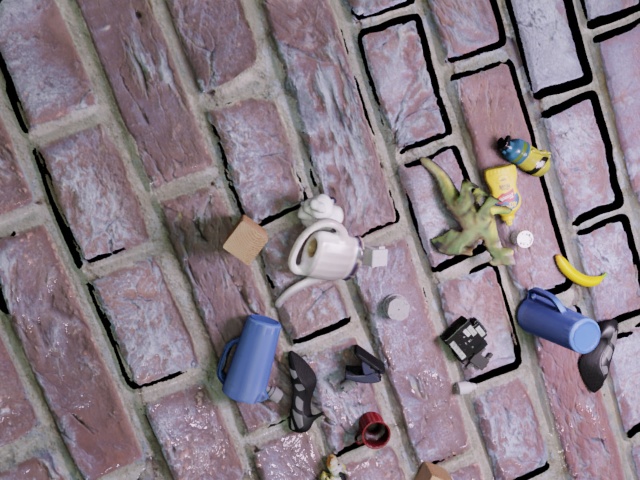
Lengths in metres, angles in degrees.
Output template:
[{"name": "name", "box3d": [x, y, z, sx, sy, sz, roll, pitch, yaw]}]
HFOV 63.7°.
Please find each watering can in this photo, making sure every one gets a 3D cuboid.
[{"name": "watering can", "box3d": [0.001, 0.080, 1.558, 0.224, 0.106, 0.341, 9, 123, -25]}]

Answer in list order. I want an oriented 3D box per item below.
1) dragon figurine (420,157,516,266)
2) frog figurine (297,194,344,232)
[{"name": "dragon figurine", "box3d": [0.436, -0.061, 1.603, 0.413, 0.122, 0.240, 34, 103, 15]}, {"name": "frog figurine", "box3d": [0.005, -0.076, 1.519, 0.137, 0.160, 0.122, 14, 97, -9]}]
